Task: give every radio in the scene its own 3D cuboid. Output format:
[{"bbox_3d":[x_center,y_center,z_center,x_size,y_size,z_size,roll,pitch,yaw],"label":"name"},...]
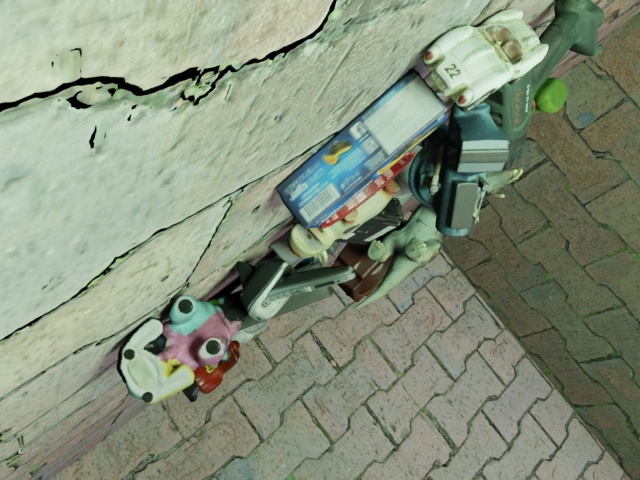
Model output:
[{"bbox_3d":[-0.091,0.111,1.033,0.230,0.073,0.131,-20,176,2],"label":"radio"}]

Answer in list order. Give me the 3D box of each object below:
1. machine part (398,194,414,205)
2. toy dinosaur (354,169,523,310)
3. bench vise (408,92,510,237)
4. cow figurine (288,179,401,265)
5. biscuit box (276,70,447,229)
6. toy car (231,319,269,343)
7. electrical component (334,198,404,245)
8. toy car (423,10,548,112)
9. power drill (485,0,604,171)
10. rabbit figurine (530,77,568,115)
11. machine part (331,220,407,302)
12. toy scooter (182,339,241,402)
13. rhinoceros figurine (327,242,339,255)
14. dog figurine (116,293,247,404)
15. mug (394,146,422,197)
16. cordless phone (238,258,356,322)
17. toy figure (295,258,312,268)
[{"bbox_3d":[0.187,-0.134,1.106,0.243,0.079,0.079,-37,174,-20],"label":"machine part"},{"bbox_3d":[0.220,-0.019,1.090,0.404,0.131,0.192,-51,146,13],"label":"toy dinosaur"},{"bbox_3d":[0.187,-0.134,0.786,0.129,0.223,0.241,-12,-149,1],"label":"bench vise"},{"bbox_3d":[0.027,-0.038,0.861,0.195,0.085,0.127,-36,168,-25],"label":"cow figurine"},{"bbox_3d":[0.047,-0.096,0.604,0.202,0.059,0.063,-39,174,12],"label":"biscuit box"},{"bbox_3d":[-0.171,0.179,1.227,0.161,0.103,0.109,-35,173,-46],"label":"toy car"},{"bbox_3d":[0.069,-0.041,0.984,0.134,0.058,0.115,9,150,-42],"label":"electrical component"},{"bbox_3d":[0.181,-0.197,0.576,0.202,0.073,0.056,-34,176,-40],"label":"toy car"},{"bbox_3d":[0.314,-0.233,0.784,0.207,0.086,0.231,-42,143,-1],"label":"power drill"},{"bbox_3d":[0.296,-0.223,0.915,0.170,0.121,0.159,-47,-165,-8],"label":"rabbit figurine"},{"bbox_3d":[0.120,0.038,1.235,0.201,0.087,0.201,-44,160,-7],"label":"machine part"},{"bbox_3d":[-0.199,0.227,0.980,0.135,0.075,0.184,-36,177,-18],"label":"toy scooter"},{"bbox_3d":[-0.042,0.051,1.158,0.190,0.073,0.112,-39,173,14],"label":"rhinoceros figurine"},{"bbox_3d":[-0.201,0.155,0.840,0.191,0.108,0.219,-39,177,-4],"label":"dog figurine"},{"bbox_3d":[0.155,-0.128,0.994,0.109,0.080,0.107,-45,-171,-26],"label":"mug"},{"bbox_3d":[-0.032,0.071,0.871,0.184,0.089,0.146,-11,163,3],"label":"cordless phone"},{"bbox_3d":[-0.004,-0.004,1.061,0.154,0.057,0.064,-37,-145,-19],"label":"toy figure"}]
